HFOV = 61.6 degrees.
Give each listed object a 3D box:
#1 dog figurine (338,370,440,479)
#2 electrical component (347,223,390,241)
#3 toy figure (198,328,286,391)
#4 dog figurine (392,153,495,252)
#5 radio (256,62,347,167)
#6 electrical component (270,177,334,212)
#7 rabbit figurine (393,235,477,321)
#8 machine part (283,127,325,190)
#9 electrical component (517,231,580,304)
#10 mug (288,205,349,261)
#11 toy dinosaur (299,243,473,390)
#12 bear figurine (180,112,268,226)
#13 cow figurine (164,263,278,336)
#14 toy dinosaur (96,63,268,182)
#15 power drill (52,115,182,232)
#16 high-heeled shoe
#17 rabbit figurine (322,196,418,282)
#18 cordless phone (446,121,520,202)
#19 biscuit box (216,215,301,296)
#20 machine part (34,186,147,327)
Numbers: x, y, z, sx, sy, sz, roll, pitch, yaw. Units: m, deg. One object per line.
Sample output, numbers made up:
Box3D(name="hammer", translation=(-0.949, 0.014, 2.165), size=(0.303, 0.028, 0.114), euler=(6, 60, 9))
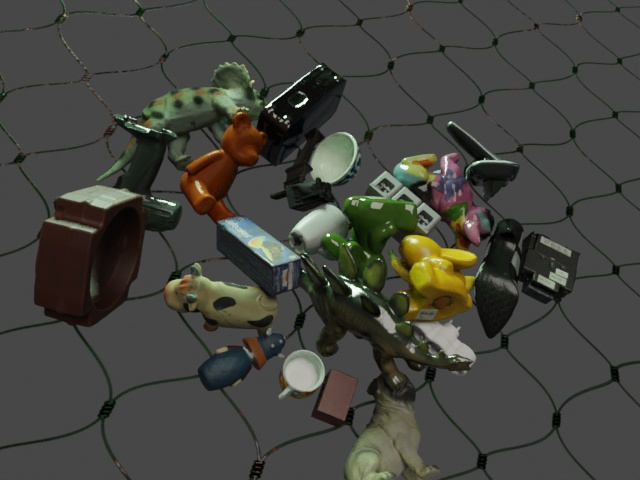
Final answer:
Box3D(name="dog figurine", translation=(0.091, 0.317, 0.885), size=(0.172, 0.121, 0.191), euler=(-3, 48, -18))
Box3D(name="electrical component", translation=(0.096, -0.016, 1.104), size=(0.094, 0.021, 0.063), euler=(-7, 63, -16))
Box3D(name="toy figure", translation=(-0.130, 0.199, 0.912), size=(0.154, 0.064, 0.058), euler=(-24, 31, -28))
Box3D(name="dog figurine", translation=(0.260, -0.067, 1.124), size=(0.191, 0.108, 0.219), euler=(-7, 66, -17))
Box3D(name="radio", translation=(-0.042, -0.273, 1.154), size=(0.073, 0.131, 0.229), euler=(38, 60, 7))
Box3D(name="electrical component", translation=(-0.039, -0.085, 1.077), size=(0.119, 0.075, 0.047), euler=(-16, 81, 16))
Box3D(name="rabbit figurine", translation=(0.210, 0.054, 0.997), size=(0.162, 0.121, 0.173), euler=(-3, 42, -14))
Box3D(name="machine part", translation=(-0.033, -0.168, 1.119), size=(0.039, 0.084, 0.139), euler=(31, 67, -20))
Box3D(name="electrical component", translation=(0.469, 0.063, 1.123), size=(0.115, 0.058, 0.134), euler=(28, 59, 6))
Box3D(name="mug", translation=(-0.002, -0.003, 1.030), size=(0.107, 0.081, 0.109), euler=(-27, 78, -40))
Box3D(name="toy dinosaur", translation=(0.044, 0.108, 0.924), size=(0.472, 0.198, 0.105), euler=(19, 39, 37))
Box3D(name="bear figurine", translation=(-0.169, -0.134, 1.032), size=(0.196, 0.120, 0.132), euler=(-42, 59, 0))
Box3D(name="cow figurine", translation=(-0.167, 0.106, 0.917), size=(0.195, 0.127, 0.085), euler=(10, 57, -10))
Box3D(name="toy dinosaur", translation=(-0.275, -0.251, 1.106), size=(0.405, 0.131, 0.192), euler=(-18, 53, -16))
Box3D(name="power drill", translation=(-0.357, -0.118, 0.976), size=(0.232, 0.086, 0.207), euler=(16, 97, -4))
Box3D(name="high-heeled shoe", translation=(0.368, 0.074, 1.103), size=(0.086, 0.145, 0.248), euler=(13, 89, 18))
Box3D(name="rabbit figurine", translation=(0.094, 0.008, 0.991), size=(0.159, 0.121, 0.170), euler=(-2, 101, -36))
Box3D(name="cordless phone", translation=(0.338, -0.179, 1.177), size=(0.089, 0.146, 0.184), euler=(-45, 82, 6))
Box3D(name="biscuit box", translation=(-0.114, 0.022, 0.956), size=(0.059, 0.062, 0.203), euler=(-16, 34, -34))
Box3D(name="machine part", translation=(-0.362, 0.020, 0.860), size=(0.087, 0.201, 0.201), euler=(13, 14, 2))
